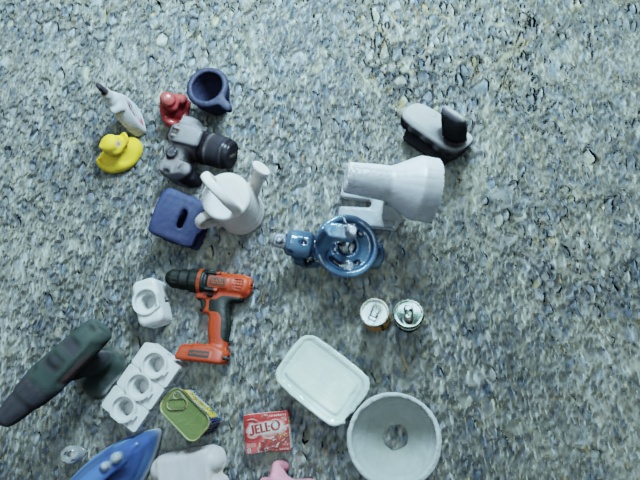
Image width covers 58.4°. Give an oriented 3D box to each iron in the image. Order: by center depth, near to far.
[{"bbox_3d":[-0.414,0.453,1.063,0.118,0.141,0.258,42,86,15],"label":"iron"}]

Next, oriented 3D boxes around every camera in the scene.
[{"bbox_3d":[-0.254,-0.185,1.213,0.136,0.101,0.143,16,80,12],"label":"camera"}]

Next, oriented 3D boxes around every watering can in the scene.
[{"bbox_3d":[-0.176,-0.088,1.130,0.100,0.194,0.173,28,82,14],"label":"watering can"}]

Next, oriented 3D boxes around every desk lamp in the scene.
[{"bbox_3d":[0.126,-0.086,1.075,0.203,0.214,0.118,4,77,10],"label":"desk lamp"}]

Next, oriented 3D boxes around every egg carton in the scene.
[{"bbox_3d":[-0.243,0.447,1.077,0.150,0.069,0.107,-15,75,5],"label":"egg carton"}]

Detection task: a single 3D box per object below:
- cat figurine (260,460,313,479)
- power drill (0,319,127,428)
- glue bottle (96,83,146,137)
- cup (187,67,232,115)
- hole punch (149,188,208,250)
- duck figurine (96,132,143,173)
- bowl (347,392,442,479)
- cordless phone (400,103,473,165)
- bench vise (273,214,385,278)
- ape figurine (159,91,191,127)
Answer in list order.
[{"bbox_3d":[-0.051,0.454,1.022,0.127,0.118,0.067,25,81,13],"label":"cat figurine"},{"bbox_3d":[-0.467,0.254,1.084,0.075,0.208,0.230,38,85,15],"label":"power drill"},{"bbox_3d":[-0.430,-0.288,1.226,0.037,0.173,0.078,-27,74,2],"label":"glue bottle"},{"bbox_3d":[-0.221,-0.304,1.240,0.092,0.095,0.117,-45,75,-4],"label":"cup"},{"bbox_3d":[-0.286,-0.044,1.189,0.101,0.091,0.109,17,80,12],"label":"hole punch"},{"bbox_3d":[-0.451,-0.197,1.253,0.104,0.086,0.077,-34,74,-1],"label":"duck figurine"},{"bbox_3d":[0.134,0.361,1.039,0.167,0.075,0.167,-2,76,8],"label":"bowl"},{"bbox_3d":[0.227,-0.233,1.110,0.147,0.185,0.094,35,84,15],"label":"cordless phone"},{"bbox_3d":[0.012,0.015,1.065,0.207,0.220,0.121,-13,75,5],"label":"bench vise"},{"bbox_3d":[-0.323,-0.292,1.253,0.076,0.092,0.078,42,86,15],"label":"ape figurine"}]
